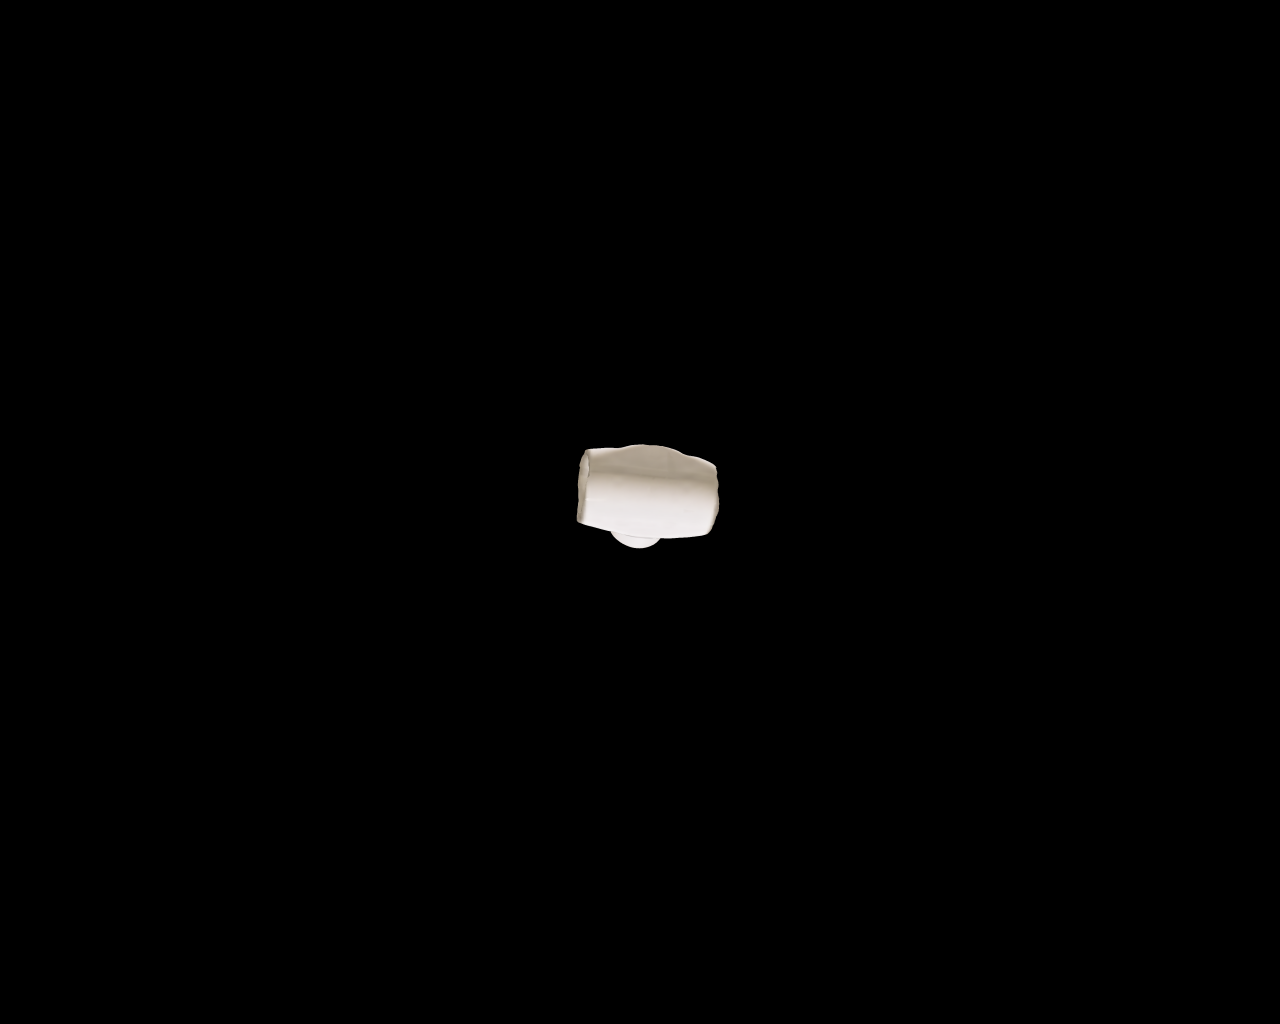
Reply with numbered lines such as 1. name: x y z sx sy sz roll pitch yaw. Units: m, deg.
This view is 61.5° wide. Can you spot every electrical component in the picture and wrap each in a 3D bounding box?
1. electrical component: 0.001 -0.003 0.650 0.077 0.044 0.079 6 -32 -9
